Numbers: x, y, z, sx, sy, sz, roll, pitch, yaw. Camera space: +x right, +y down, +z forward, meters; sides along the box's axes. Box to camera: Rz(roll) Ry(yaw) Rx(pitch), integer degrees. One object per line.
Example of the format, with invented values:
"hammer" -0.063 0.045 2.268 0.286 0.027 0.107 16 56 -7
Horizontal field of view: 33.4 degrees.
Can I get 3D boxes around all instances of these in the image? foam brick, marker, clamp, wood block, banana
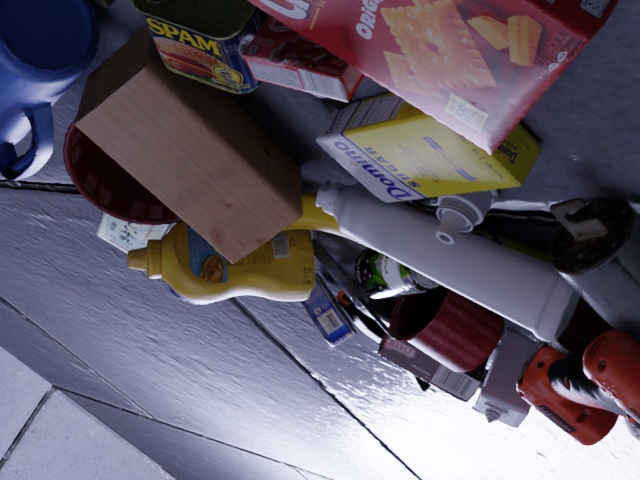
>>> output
"foam brick" 0.247 0.090 0.994 0.051 0.053 0.078 19 156 27
"marker" -0.016 -0.131 0.849 0.020 0.020 0.120 8 170 44
"clamp" 0.100 0.122 1.271 0.210 0.036 0.165 38 158 -11
"wood block" -0.115 -0.087 0.986 0.090 0.091 0.206 -34 121 21
"banana" -0.008 -0.016 1.068 0.198 0.069 0.037 -2 158 22

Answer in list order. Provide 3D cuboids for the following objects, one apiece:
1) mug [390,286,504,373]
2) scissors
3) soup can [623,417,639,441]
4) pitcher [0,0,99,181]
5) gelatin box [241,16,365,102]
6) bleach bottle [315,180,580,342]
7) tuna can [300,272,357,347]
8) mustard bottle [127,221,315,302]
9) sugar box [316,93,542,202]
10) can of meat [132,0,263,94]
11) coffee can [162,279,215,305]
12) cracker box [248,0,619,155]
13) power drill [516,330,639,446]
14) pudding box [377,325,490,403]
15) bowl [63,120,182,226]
"mug" 0.127 0.079 1.089 0.081 0.093 0.117 34 180 -21
"scissors" 0.028 0.046 1.128 0.096 0.016 0.202 49 179 -12
"soup can" 0.345 0.160 1.003 0.068 0.068 0.102 39 157 -20
"pitcher" -0.302 -0.164 1.044 0.149 0.145 0.243 31 157 -24
"gelatin box" -0.002 -0.145 0.781 0.089 0.073 0.030 19 154 29
"bleach bottle" 0.107 0.006 0.949 0.251 0.068 0.102 24 -169 18
"tuna can" 0.006 0.083 1.253 0.086 0.034 0.086 57 -178 -3
"mustard bottle" -0.105 0.019 1.120 0.191 0.096 0.058 -1 149 -13
"sugar box" 0.081 -0.077 0.858 0.093 0.048 0.177 41 155 -24
"can of meat" -0.092 -0.171 0.865 0.102 0.057 0.084 23 159 19
"coffee can" -0.117 0.017 1.235 0.102 0.102 0.141 37 157 -15
"cracker box" 0.060 -0.162 0.670 0.213 0.072 0.164 32 158 0
"power drill" 0.263 0.144 0.901 0.184 0.057 0.188 41 164 -9
"pudding box" 0.126 0.116 1.156 0.113 0.090 0.039 30 120 3
"bowl" -0.174 -0.093 1.079 0.162 0.055 0.162 1 130 1
